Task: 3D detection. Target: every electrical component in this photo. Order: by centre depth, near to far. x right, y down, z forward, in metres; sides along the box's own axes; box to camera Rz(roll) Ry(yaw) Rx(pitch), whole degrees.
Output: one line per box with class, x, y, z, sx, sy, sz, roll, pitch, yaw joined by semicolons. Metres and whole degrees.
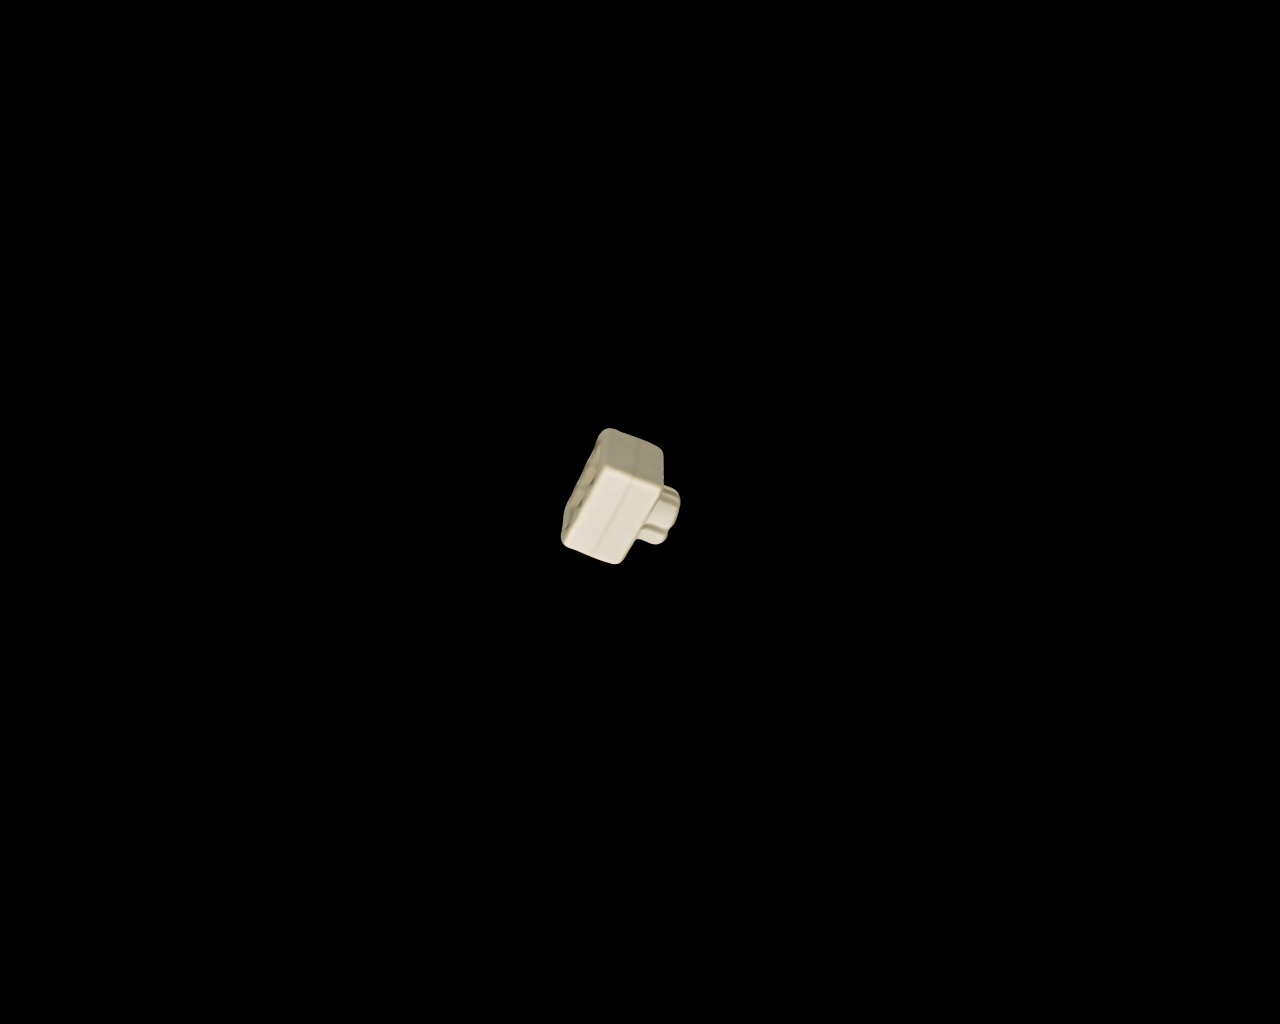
electrical component;0.001;-0.003;0.650;0.077;0.065;0.047;21;32;-14
